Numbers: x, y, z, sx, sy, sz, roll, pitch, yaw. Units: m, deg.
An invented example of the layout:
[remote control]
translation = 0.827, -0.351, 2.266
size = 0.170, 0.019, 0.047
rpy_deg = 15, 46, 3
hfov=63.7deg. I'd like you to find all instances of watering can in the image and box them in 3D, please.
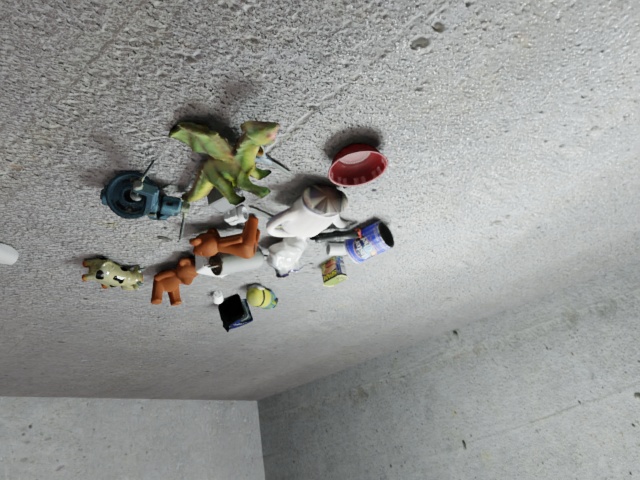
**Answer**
[watering can]
translation = 0.005, -0.077, 1.537
size = 0.349, 0.105, 0.220
rpy_deg = -7, 156, -40

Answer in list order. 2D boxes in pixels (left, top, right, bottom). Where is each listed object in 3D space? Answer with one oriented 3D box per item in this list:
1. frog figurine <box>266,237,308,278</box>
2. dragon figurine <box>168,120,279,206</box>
[frog figurine]
translation = -0.108, 0.029, 1.717
size = 0.138, 0.124, 0.156
rpy_deg = -5, 118, -29
[dragon figurine]
translation = -0.253, -0.193, 1.219
size = 0.408, 0.125, 0.238
rpy_deg = -10, 135, 30
